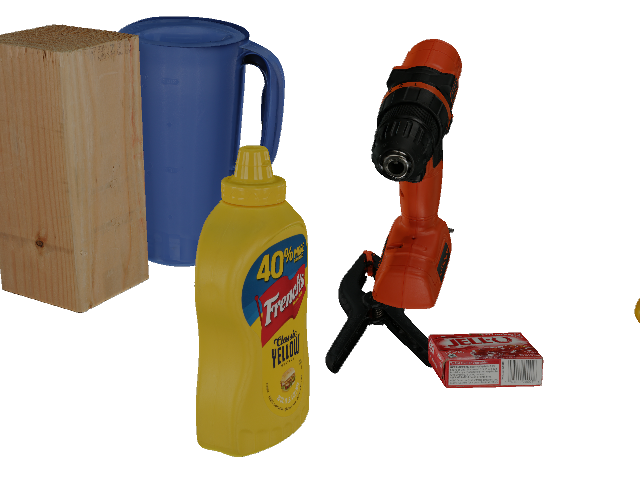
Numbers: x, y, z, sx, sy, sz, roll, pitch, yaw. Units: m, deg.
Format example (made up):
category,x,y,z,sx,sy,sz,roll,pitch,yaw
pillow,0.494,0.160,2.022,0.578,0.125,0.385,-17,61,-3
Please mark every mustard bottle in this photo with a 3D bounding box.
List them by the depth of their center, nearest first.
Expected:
category,x,y,z,sx,sy,sz,roll,pitch,yaw
mustard bottle,-0.043,0.034,0.687,0.058,0.192,0.096,9,18,30

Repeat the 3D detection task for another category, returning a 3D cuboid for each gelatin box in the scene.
category,x,y,z,sx,sy,sz,roll,pitch,yaw
gelatin box,0.145,0.105,0.951,0.089,0.030,0.073,-1,12,-4

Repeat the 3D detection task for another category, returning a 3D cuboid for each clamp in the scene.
category,x,y,z,sx,sy,sz,roll,pitch,yaw
clamp,0.071,0.081,1.193,0.120,0.171,0.039,7,-43,0

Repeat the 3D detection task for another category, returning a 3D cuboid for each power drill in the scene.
category,x,y,z,sx,sy,sz,roll,pitch,yaw
power drill,0.073,-0.042,0.827,0.057,0.188,0.184,10,35,12

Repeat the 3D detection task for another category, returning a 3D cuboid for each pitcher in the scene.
category,x,y,z,sx,sy,sz,roll,pitch,yaw
pitcher,-0.131,-0.100,1.088,0.144,0.243,0.149,-11,27,-28

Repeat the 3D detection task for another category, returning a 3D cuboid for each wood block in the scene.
category,x,y,z,sx,sy,sz,roll,pitch,yaw
wood block,-0.202,-0.060,0.853,0.091,0.206,0.090,13,24,27

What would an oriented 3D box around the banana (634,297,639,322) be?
category,x,y,z,sx,sy,sz,roll,pitch,yaw
banana,0.298,0.024,0.697,0.198,0.037,0.069,-3,33,1
